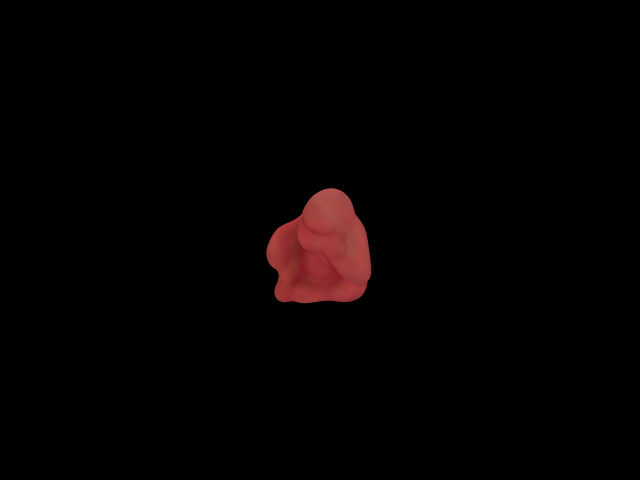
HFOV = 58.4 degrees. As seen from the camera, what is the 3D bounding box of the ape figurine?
[{"bbox_3d":[0.004,0.001,0.400,0.077,0.092,0.076,36,58,27],"label":"ape figurine"}]
